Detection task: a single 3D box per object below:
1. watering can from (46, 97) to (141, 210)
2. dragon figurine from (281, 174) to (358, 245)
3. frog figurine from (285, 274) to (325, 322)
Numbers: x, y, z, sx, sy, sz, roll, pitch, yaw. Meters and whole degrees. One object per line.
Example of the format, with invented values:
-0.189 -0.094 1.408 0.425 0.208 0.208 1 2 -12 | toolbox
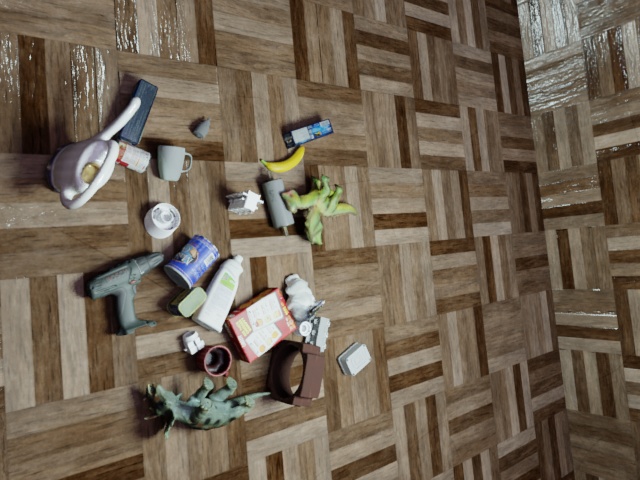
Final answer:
-0.615 -0.236 1.397 0.224 0.354 0.102 3 -27 34 | watering can
0.006 -0.096 1.913 0.122 0.246 0.404 7 -21 43 | dragon figurine
-0.077 0.207 1.829 0.160 0.120 0.139 40 40 13 | frog figurine
